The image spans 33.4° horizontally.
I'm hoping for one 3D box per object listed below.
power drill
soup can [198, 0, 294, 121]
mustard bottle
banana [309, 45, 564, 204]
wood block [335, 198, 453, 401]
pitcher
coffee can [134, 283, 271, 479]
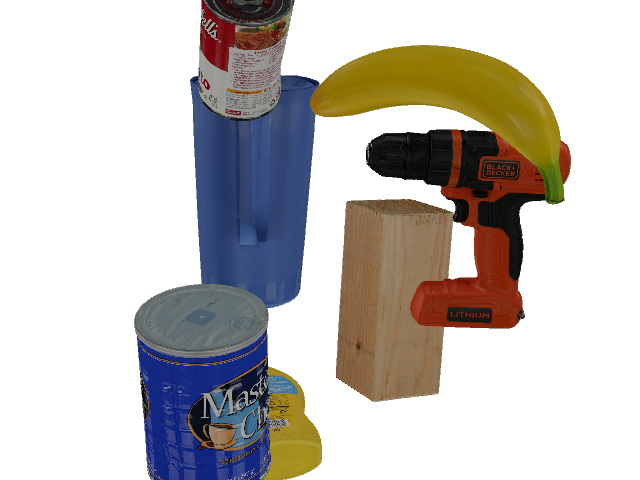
[{"bbox_3d":[0.128,-0.012,0.987,0.184,0.188,0.057,3,26,-1],"label":"power drill"},{"bbox_3d":[-0.058,-0.150,0.814,0.068,0.068,0.102,0,-37,-9],"label":"soup can"},{"bbox_3d":[-0.064,0.200,1.254,0.096,0.058,0.192,-9,29,-10],"label":"mustard bottle"},{"bbox_3d":[0.072,-0.086,0.654,0.198,0.069,0.037,26,6,39],"label":"banana"},{"bbox_3d":[0.080,0.063,1.187,0.090,0.206,0.091,-3,13,-28],"label":"wood block"},{"bbox_3d":[-0.072,-0.052,1.122,0.145,0.243,0.148,16,21,40],"label":"pitcher"},{"bbox_3d":[-0.091,0.120,0.847,0.103,0.140,0.103,0,26,0],"label":"coffee can"}]
